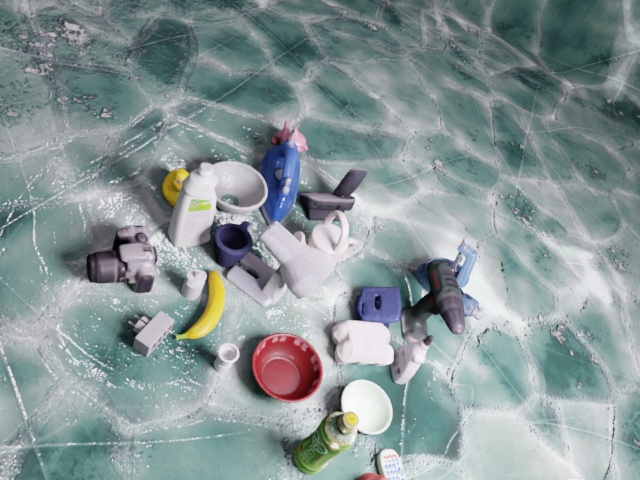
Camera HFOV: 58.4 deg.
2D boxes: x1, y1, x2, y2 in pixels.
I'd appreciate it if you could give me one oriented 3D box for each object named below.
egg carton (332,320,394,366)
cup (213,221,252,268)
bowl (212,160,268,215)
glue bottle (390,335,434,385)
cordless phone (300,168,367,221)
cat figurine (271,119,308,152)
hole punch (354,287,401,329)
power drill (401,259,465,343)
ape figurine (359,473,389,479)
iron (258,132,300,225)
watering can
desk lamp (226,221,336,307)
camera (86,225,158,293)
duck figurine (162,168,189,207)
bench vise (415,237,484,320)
[{"bbox_3d":[0.101,0.246,1.356,0.151,0.069,0.107,7,51,-22],"label":"egg carton"},{"bbox_3d":[-0.211,0.012,1.370,0.091,0.095,0.118,31,46,-1],"label":"cup"},{"bbox_3d":[-0.224,-0.123,1.487,0.168,0.074,0.167,14,49,-16],"label":"bowl"},{"bbox_3d":[0.217,0.267,1.327,0.037,0.173,0.078,11,50,-18],"label":"glue bottle"},{"bbox_3d":[0.038,-0.139,1.556,0.148,0.185,0.094,-4,56,-29],"label":"cordless phone"},{"bbox_3d":[-0.084,-0.292,1.664,0.067,0.117,0.127,-4,56,-29],"label":"cat figurine"},{"bbox_3d":[0.143,0.169,1.425,0.101,0.091,0.108,16,48,-14],"label":"hole punch"},{"bbox_3d":[0.281,0.172,1.411,0.076,0.208,0.229,14,49,-16],"label":"power drill"},{"bbox_3d":[0.110,0.499,1.142,0.078,0.092,0.076,20,48,-11],"label":"ape figurine"},{"bbox_3d":[-0.097,-0.165,1.539,0.119,0.141,0.258,14,49,-16],"label":"iron"},{"bbox_3d":[0.014,0.007,1.420,0.173,0.194,0.100,-24,67,-38],"label":"watering can"},{"bbox_3d":[-0.089,0.063,1.309,0.203,0.213,0.118,35,47,3],"label":"desk lamp"},{"bbox_3d":[-0.429,0.037,1.237,0.137,0.100,0.143,-4,56,-29],"label":"camera"},{"bbox_3d":[-0.350,-0.143,1.432,0.078,0.086,0.104,-3,55,-28],"label":"duck figurine"},{"bbox_3d":[0.372,0.101,1.506,0.207,0.219,0.122,39,47,7],"label":"bench vise"}]
